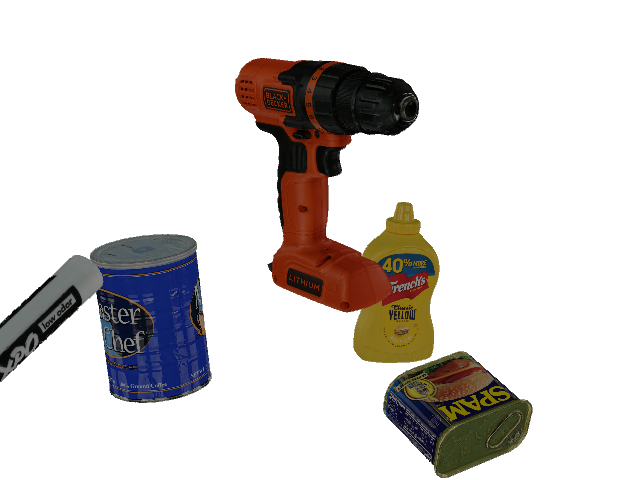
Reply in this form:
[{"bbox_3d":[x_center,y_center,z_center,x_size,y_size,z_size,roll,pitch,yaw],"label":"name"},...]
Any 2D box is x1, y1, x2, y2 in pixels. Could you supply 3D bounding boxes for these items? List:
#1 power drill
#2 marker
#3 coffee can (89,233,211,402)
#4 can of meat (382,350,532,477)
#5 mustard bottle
[{"bbox_3d":[0.010,-0.044,0.813,0.057,0.188,0.185,-18,23,-34],"label":"power drill"},{"bbox_3d":[-0.135,0.049,0.441,0.020,0.020,0.121,0,36,39],"label":"marker"},{"bbox_3d":[-0.165,0.074,1.045,0.103,0.140,0.103,-5,14,1],"label":"coffee can"},{"bbox_3d":[0.117,0.148,0.930,0.101,0.057,0.084,-15,36,-28],"label":"can of meat"},{"bbox_3d":[0.094,0.049,1.280,0.096,0.192,0.058,0,14,-13],"label":"mustard bottle"}]
